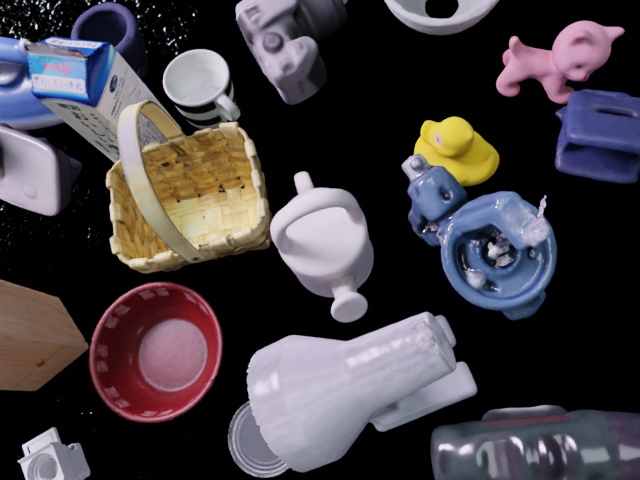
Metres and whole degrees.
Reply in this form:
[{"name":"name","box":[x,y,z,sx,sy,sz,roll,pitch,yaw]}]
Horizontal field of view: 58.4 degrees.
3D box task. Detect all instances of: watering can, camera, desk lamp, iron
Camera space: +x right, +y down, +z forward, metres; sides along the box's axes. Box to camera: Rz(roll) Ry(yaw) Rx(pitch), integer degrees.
[{"name":"watering can","box":[0.008,0.001,0.620,0.101,0.194,0.172,-42,72,-5]},{"name":"camera","box":[-0.029,-0.281,0.758,0.137,0.101,0.143,-30,72,-1]},{"name":"desk lamp","box":[0.051,0.134,0.564,0.203,0.214,0.118,-23,71,1]},{"name":"iron","box":[-0.419,-0.233,0.780,0.258,0.141,0.118,-2,73,8]}]

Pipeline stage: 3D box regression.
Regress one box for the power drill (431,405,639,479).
[{"name":"power drill","box":[0.216,0.191,0.525,0.229,0.208,0.075,-7,72,6]}]

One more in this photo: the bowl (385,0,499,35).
[{"name":"bowl","box":[0.162,-0.335,0.760,0.167,0.075,0.167,-2,73,8]}]

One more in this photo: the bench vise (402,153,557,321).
[{"name":"bench vise","box":[0.153,-0.011,0.588,0.207,0.220,0.121,32,80,16]}]

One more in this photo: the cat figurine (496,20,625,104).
[{"name":"cat figurine","box":[0.286,-0.223,0.686,0.127,0.118,0.067,9,75,11]}]

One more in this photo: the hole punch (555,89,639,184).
[{"name":"hole punch","box":[0.334,-0.131,0.665,0.108,0.091,0.101,12,76,12]}]

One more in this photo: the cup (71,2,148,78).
[{"name":"cup","box":[-0.282,-0.249,0.789,0.091,0.095,0.118,11,75,12]}]

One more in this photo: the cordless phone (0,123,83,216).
[{"name":"cordless phone","box":[-0.406,-0.110,0.718,0.147,0.185,0.094,17,77,13]}]

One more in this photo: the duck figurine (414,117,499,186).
[{"name":"duck figurine","box":[0.165,-0.113,0.687,0.104,0.086,0.077,22,78,14]}]

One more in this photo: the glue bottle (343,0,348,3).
[{"name":"glue bottle","box":[0.022,-0.393,0.746,0.037,0.173,0.078,20,78,14]}]
